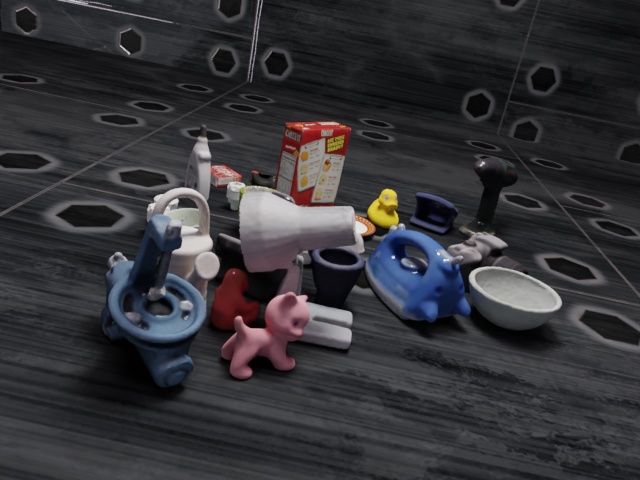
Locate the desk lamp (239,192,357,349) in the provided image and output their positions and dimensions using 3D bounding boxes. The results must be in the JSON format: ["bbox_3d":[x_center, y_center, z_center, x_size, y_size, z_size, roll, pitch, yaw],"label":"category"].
[{"bbox_3d":[-0.032,0.038,0.878,0.203,0.213,0.118,11,23,-1],"label":"desk lamp"}]

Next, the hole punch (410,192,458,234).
[{"bbox_3d":[0.293,-0.078,1.460,0.108,0.091,0.101,22,25,23],"label":"hole punch"}]

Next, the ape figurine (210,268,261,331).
[{"bbox_3d":[-0.131,0.086,0.874,0.077,0.092,0.076,29,29,36],"label":"ape figurine"}]

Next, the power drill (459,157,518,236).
[{"bbox_3d":[0.424,-0.111,1.448,0.075,0.208,0.230,26,27,30],"label":"power drill"}]

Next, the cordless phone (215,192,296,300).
[{"bbox_3d":[-0.104,-0.007,0.983,0.147,0.185,0.094,20,24,20],"label":"cordless phone"}]

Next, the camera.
[{"bbox_3d":[0.346,0.052,1.171,0.144,0.101,0.136,-9,30,-40],"label":"camera"}]

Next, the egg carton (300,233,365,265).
[{"bbox_3d":[0.011,0.004,1.162,0.151,0.069,0.107,0,25,-25],"label":"egg carton"}]

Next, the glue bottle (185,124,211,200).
[{"bbox_3d":[-0.276,-0.180,1.320,0.037,0.173,0.077,-8,29,-38],"label":"glue bottle"}]

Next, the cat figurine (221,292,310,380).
[{"bbox_3d":[-0.066,0.120,0.795,0.128,0.118,0.067,-5,28,-33],"label":"cat figurine"}]

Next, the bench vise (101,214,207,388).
[{"bbox_3d":[-0.231,0.055,0.735,0.206,0.220,0.122,23,26,26],"label":"bench vise"}]

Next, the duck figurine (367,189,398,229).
[{"bbox_3d":[0.163,-0.085,1.421,0.078,0.086,0.104,3,24,-19],"label":"duck figurine"}]

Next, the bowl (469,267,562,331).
[{"bbox_3d":[0.348,0.118,1.052,0.167,0.075,0.167,10,23,-4],"label":"bowl"}]

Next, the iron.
[{"bbox_3d":[0.168,0.043,1.053,0.119,0.141,0.257,-3,27,-31],"label":"iron"}]

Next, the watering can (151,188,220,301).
[{"bbox_3d":[-0.208,0.017,0.868,0.172,0.194,0.101,22,25,23],"label":"watering can"}]

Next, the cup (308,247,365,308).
[{"bbox_3d":[0.014,0.062,0.995,0.092,0.095,0.117,-12,33,-44],"label":"cup"}]
